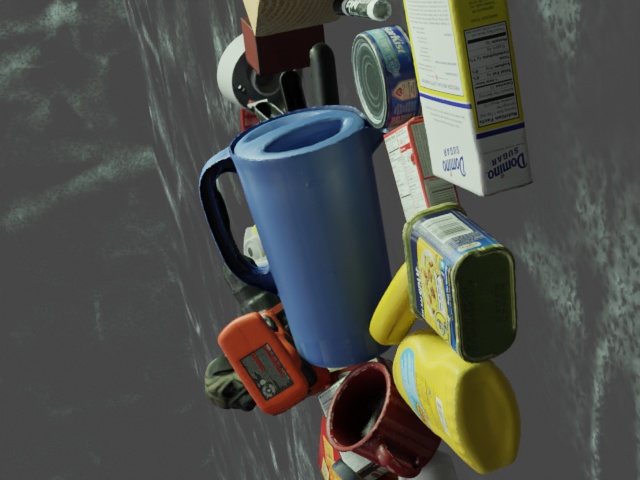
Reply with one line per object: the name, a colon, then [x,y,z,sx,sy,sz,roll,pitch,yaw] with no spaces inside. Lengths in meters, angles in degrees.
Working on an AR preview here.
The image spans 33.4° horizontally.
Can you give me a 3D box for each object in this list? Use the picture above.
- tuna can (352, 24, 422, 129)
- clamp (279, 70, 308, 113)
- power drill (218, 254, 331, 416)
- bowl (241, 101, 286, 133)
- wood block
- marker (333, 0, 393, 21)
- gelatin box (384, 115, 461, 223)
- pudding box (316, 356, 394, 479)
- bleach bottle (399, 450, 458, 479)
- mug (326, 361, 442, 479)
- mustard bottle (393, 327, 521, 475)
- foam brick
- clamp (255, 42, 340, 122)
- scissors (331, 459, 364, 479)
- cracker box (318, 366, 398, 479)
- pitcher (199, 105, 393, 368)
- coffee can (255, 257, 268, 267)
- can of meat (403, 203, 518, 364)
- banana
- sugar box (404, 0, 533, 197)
tuna can: [0.057,-0.139,0.916,0.086,0.033,0.086,166,90,-77]
clamp: [-0.018,-0.112,1.243,0.171,0.039,0.120,99,153,-52]
power drill: [-0.056,0.102,1.147,0.184,0.057,0.187,55,-171,-2]
bowl: [-0.053,-0.107,1.359,0.162,0.055,0.162,166,90,-77]
wood block: [-0.048,-0.315,1.042,0.090,0.090,0.206,110,144,-68]
marker: [0.036,-0.209,0.961,0.121,0.020,0.020,-140,37,-69]
gelatin box: [0.086,-0.056,0.893,0.073,0.030,0.089,162,94,-78]
pudding box: [0.055,0.194,1.153,0.039,0.090,0.113,31,-152,-46]
bleach bottle: [0.129,0.298,1.017,0.103,0.068,0.251,122,139,-51]
mug: [0.068,0.182,1.022,0.093,0.081,0.117,-50,28,17]
mustard bottle: [0.108,0.128,0.933,0.192,0.058,0.096,-151,43,-72]
foam brick: [-0.038,-0.213,1.139,0.053,0.078,0.051,-127,27,-55]
clamp: [0.009,-0.092,1.114,0.210,0.036,0.165,62,150,11]
scissors: [0.085,0.297,1.102,0.201,0.016,0.096,46,176,-22]
cracker box: [0.056,0.272,1.274,0.214,0.072,0.164,93,158,-50]
pitcher: [-0.007,0.001,1.044,0.149,0.144,0.243,12,124,45]
coffee can: [-0.012,0.080,1.285,0.103,0.102,0.140,178,78,-77]
can of meat: [0.110,0.034,0.831,0.084,0.057,0.102,-132,29,-59]
banana: [0.077,0.052,0.961,0.037,0.069,0.198,29,154,6]
sugar box: [0.099,-0.125,0.736,0.093,0.048,0.176,-139,34,-69]
